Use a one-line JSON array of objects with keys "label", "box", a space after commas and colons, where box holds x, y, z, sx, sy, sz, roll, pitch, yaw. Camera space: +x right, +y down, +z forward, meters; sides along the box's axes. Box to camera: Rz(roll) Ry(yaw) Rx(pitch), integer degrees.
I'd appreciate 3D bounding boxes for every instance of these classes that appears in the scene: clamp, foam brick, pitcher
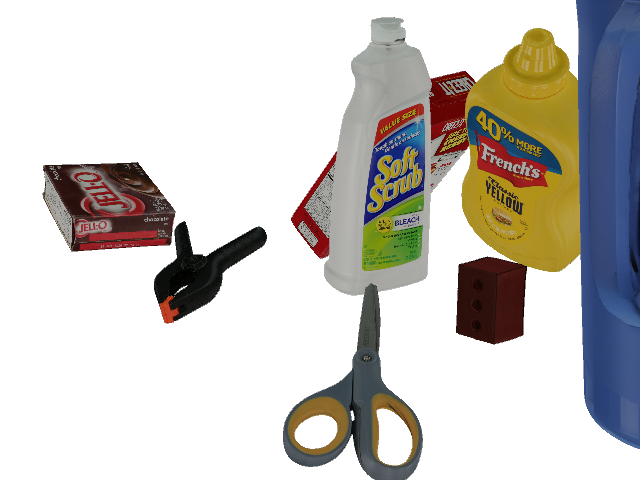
[{"label": "clamp", "box": [-0.134, 0.032, 1.247, 0.120, 0.039, 0.171, -6, 37, 18]}, {"label": "foam brick", "box": [0.177, 0.062, 1.106, 0.051, 0.078, 0.053, -14, 20, -42]}, {"label": "pitcher", "box": [0.185, -0.014, 0.529, 0.149, 0.243, 0.145, -4, 19, -4]}]

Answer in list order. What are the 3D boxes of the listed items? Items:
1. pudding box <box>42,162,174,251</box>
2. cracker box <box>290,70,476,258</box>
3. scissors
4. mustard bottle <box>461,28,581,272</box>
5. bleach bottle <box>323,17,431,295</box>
[{"label": "pudding box", "box": [-0.189, -0.032, 0.941, 0.089, 0.039, 0.114, -3, 26, -27]}, {"label": "cracker box", "box": [0.080, -0.087, 1.210, 0.163, 0.072, 0.214, -21, -25, -45]}, {"label": "scissors", "box": [0.014, 0.090, 0.721, 0.096, 0.016, 0.202, -5, 32, -9]}, {"label": "mustard bottle", "box": [0.142, -0.065, 0.723, 0.058, 0.191, 0.096, -38, 57, -22]}, {"label": "bleach bottle", "box": [0.054, -0.079, 0.996, 0.102, 0.251, 0.068, -10, 24, -23]}]
